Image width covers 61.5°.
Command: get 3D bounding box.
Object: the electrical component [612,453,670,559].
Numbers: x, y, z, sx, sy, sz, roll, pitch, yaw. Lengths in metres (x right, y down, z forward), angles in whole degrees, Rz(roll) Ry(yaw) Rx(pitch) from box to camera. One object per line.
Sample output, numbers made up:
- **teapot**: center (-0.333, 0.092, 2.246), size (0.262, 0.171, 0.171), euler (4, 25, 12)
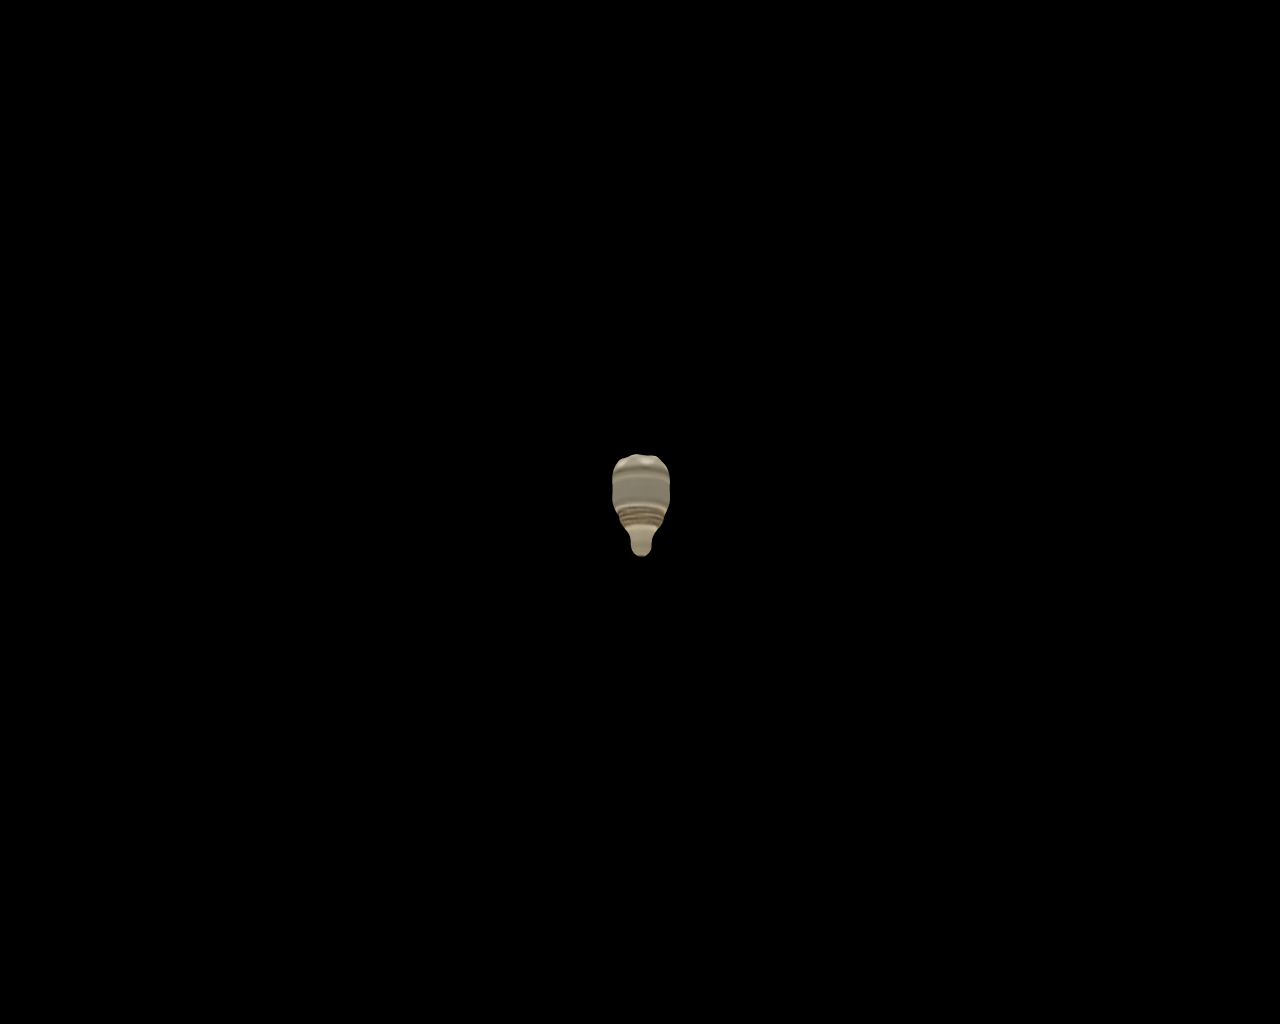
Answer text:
- **electrical component**: center (0.001, -0.003, 0.650), size (0.035, 0.061, 0.035), euler (0, -15, 0)
